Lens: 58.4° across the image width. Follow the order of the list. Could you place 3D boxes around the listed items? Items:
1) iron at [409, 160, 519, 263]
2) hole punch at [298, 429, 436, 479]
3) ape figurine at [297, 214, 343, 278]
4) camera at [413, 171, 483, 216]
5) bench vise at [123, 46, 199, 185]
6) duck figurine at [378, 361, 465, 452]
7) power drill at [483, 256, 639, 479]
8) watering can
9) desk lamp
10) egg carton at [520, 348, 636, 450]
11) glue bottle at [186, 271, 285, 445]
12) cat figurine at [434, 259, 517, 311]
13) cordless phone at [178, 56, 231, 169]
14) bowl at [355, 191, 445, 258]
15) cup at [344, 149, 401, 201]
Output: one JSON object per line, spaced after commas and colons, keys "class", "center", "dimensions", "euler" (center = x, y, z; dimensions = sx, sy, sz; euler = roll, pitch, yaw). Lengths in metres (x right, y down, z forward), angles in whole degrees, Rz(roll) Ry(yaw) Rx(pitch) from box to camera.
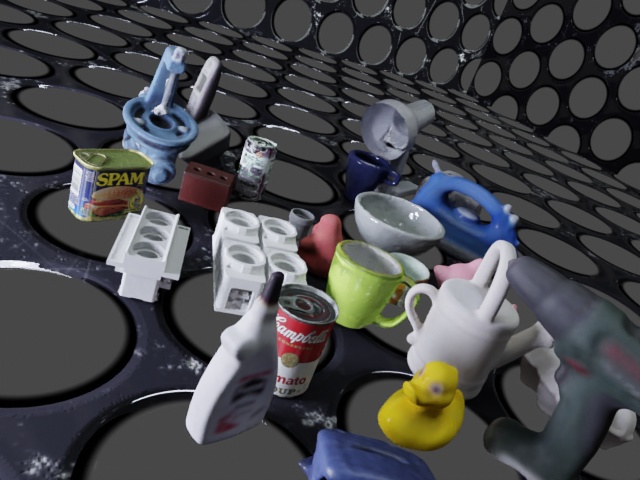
{"class": "iron", "center": [0.292, -0.044, 1.107], "dimensions": [0.257, 0.141, 0.119], "euler": [30, 26, 19]}
{"class": "hole punch", "center": [0.042, 0.199, 0.476], "dimensions": [0.109, 0.091, 0.101], "euler": [19, 25, -5]}
{"class": "ape figurine", "center": [0.008, 0.003, 0.849], "dimensions": [0.078, 0.092, 0.076], "euler": [9, 27, -24]}
{"class": "camera", "center": [0.299, -0.098, 1.273], "dimensions": [0.143, 0.101, 0.137], "euler": [30, 26, 19]}
{"class": "bench vise", "center": [-0.275, -0.227, 0.943], "dimensions": [0.122, 0.220, 0.206], "euler": [-7, 37, -46]}
{"class": "duck figurine", "center": [0.119, 0.167, 0.608], "dimensions": [0.105, 0.086, 0.077], "euler": [2, 31, -35]}
{"class": "power drill", "center": [0.260, 0.154, 0.598], "dimensions": [0.229, 0.208, 0.076], "euler": [31, 27, 22]}
{"class": "watering can", "center": [0.195, 0.090, 0.694], "dimensions": [0.173, 0.194, 0.100], "euler": [13, 26, -17]}
{"class": "desk lamp", "center": [0.167, -0.205, 1.251], "dimensions": [0.117, 0.213, 0.204], "euler": [33, 27, 25]}
{"class": "egg carton", "center": [0.327, 0.196, 0.733], "dimensions": [0.107, 0.069, 0.150], "euler": [12, 26, -18]}
{"class": "glue bottle", "center": [-0.062, 0.100, 0.499], "dimensions": [0.078, 0.173, 0.037], "euler": [-9, 38, -47]}
{"class": "cat figurine", "center": [0.214, 0.086, 0.811], "dimensions": [0.127, 0.118, 0.067], "euler": [30, 26, 19]}
{"class": "cordless phone", "center": [-0.210, -0.236, 1.055], "dimensions": [0.094, 0.185, 0.147], "euler": [2, 31, -36]}
{"class": "bowl", "center": [0.129, -0.016, 1.003], "dimensions": [0.167, 0.075, 0.167], "euler": [17, 25, -8]}
{"class": "cup", "center": [0.100, -0.119, 1.167], "dimensions": [0.117, 0.095, 0.092], "euler": [26, 25, 12]}
